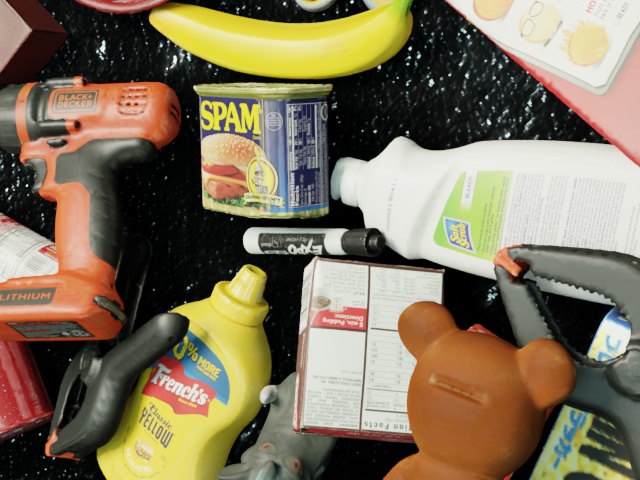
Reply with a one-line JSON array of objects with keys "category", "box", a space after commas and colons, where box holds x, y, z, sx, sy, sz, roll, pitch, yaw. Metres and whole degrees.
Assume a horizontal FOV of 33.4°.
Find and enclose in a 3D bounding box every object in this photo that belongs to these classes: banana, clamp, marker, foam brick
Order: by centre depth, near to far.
[{"category": "clamp", "box": [0.189, 0.066, 0.590, 0.210, 0.036, 0.165, 48, 110, 15]}, {"category": "banana", "box": [-0.018, -0.136, 0.702, 0.198, 0.037, 0.069, 0, 130, 27]}, {"category": "marker", "box": [-0.005, 0.001, 0.709, 0.121, 0.020, 0.020, 1, 98, 45]}, {"category": "clamp", "box": [-0.151, 0.081, 0.767, 0.039, 0.120, 0.172, 25, 116, -28]}, {"category": "foam brick", "box": [-0.235, -0.159, 0.782, 0.053, 0.051, 0.078, -45, 81, 18]}]

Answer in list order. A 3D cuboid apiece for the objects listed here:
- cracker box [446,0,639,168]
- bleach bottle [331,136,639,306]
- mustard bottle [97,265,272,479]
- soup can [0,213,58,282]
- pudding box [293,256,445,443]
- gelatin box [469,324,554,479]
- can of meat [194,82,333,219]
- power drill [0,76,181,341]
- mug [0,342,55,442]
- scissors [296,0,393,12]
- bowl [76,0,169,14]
[{"category": "cracker box", "box": [0.180, -0.146, 0.586, 0.164, 0.072, 0.214, -50, 61, 16]}, {"category": "bleach bottle", "box": [0.128, -0.023, 0.660, 0.251, 0.068, 0.102, 13, 99, 21]}, {"category": "mustard bottle", "box": [-0.086, 0.103, 0.756, 0.096, 0.058, 0.192, 37, 108, 31]}, {"category": "soup can", "box": [-0.229, 0.023, 0.796, 0.102, 0.068, 0.068, 27, 106, 15]}, {"category": "pudding box", "box": [0.032, 0.071, 0.682, 0.090, 0.039, 0.113, 6, 75, -7]}, {"category": "gelatin box", "box": [0.109, 0.111, 0.700, 0.073, 0.030, 0.089, 33, 107, 14]}, {"category": "can of meat", "box": [-0.038, -0.061, 0.704, 0.102, 0.057, 0.084, 12, 107, 50]}, {"category": "power drill", "box": [-0.194, -0.026, 0.741, 0.184, 0.057, 0.187, -2, 69, 14]}, {"category": "mug", "box": [-0.258, 0.115, 0.816, 0.117, 0.093, 0.081, -33, 78, 56]}, {"category": "scissors", "box": [0.048, -0.233, 0.685, 0.096, 0.016, 0.202, 30, 103, 9]}, {"category": "bowl", "box": [-0.122, -0.235, 0.727, 0.162, 0.055, 0.162, 3, 98, 20]}]
